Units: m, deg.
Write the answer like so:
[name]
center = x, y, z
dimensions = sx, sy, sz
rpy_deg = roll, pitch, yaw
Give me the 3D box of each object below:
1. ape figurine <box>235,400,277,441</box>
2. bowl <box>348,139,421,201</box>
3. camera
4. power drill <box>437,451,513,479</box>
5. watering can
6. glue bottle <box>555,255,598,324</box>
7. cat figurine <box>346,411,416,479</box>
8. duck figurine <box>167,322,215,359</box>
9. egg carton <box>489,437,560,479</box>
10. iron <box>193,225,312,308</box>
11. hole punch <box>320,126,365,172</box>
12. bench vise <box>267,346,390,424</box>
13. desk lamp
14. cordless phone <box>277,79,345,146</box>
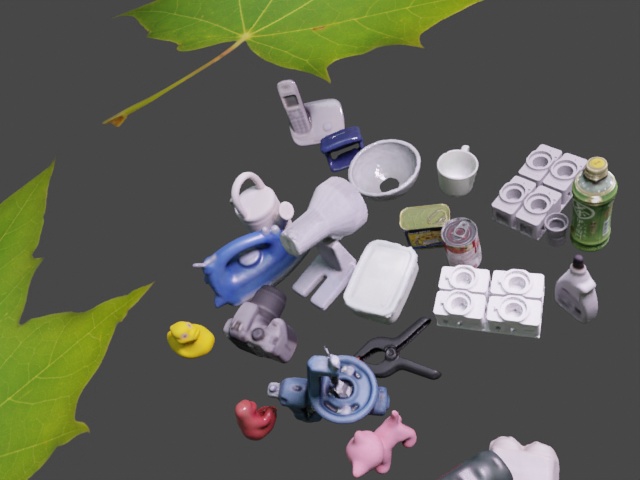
[ape figurine]
center = -0.128, 0.328, 1.069
dimensions = 0.077, 0.092, 0.076
rpy_deg = 13, 62, 29
[bowl]
center = 0.153, -0.147, 1.309
dimensions = 0.167, 0.075, 0.167
rpy_deg = -10, 53, 14
[camera]
center = -0.114, 0.162, 1.176
dimensions = 0.142, 0.101, 0.137
rpy_deg = 13, 62, 29
[power drill]
center = 0.178, 0.402, 0.821
dimensions = 0.230, 0.209, 0.075
rpy_deg = -37, 51, -6
[watering can]
center = -0.135, -0.075, 1.294
dimensions = 0.172, 0.194, 0.101
rpy_deg = -5, 55, 18
[glue bottle]
center = 0.438, 0.076, 0.974
dimensions = 0.037, 0.173, 0.078
rpy_deg = -35, 51, -5
[cat figurine]
center = 0.094, 0.339, 0.958
dimensions = 0.128, 0.118, 0.067
rpy_deg = -45, 52, -12
[duck figurine]
center = -0.288, 0.204, 1.224
dimensions = 0.104, 0.086, 0.077
rpy_deg = 2, 57, 23
[egg carton]
center = 0.306, 0.382, 0.875
dimensions = 0.107, 0.070, 0.150
rpy_deg = 3, 57, 23
[iron]
center = -0.148, 0.033, 1.255
dimensions = 0.258, 0.142, 0.118
rpy_deg = -32, 51, -3
[hole punch]
center = 0.052, -0.236, 1.401
dimensions = 0.108, 0.091, 0.101
rpy_deg = -19, 51, 8
[bench vise]
center = 0.000, 0.261, 0.984
dimensions = 0.207, 0.220, 0.121
rpy_deg = -20, 51, 7
[desk lamp]
center = 0.011, 0.004, 1.167
dimensions = 0.117, 0.214, 0.203
rpy_deg = 29, 71, 35
[cordless phone]
center = -0.022, -0.330, 1.437
dimensions = 0.147, 0.185, 0.094
rpy_deg = -11, 53, 14
